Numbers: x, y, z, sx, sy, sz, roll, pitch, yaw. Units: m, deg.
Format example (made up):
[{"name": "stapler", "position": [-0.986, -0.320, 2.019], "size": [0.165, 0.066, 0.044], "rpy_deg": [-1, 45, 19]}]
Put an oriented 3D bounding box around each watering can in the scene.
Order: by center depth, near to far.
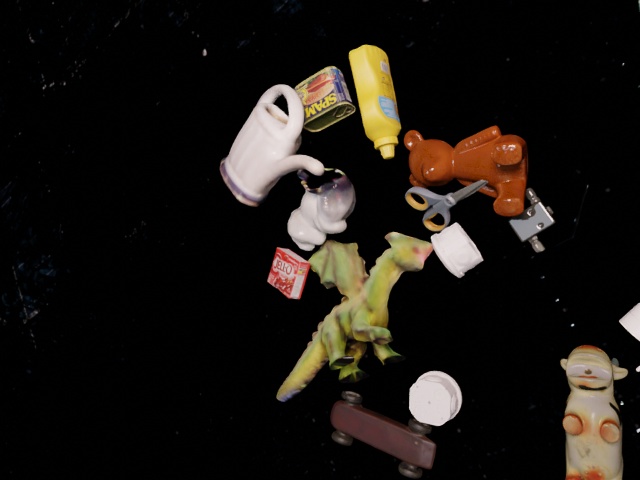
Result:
[{"name": "watering can", "position": [-0.093, -0.154, 0.947], "size": [0.103, 0.221, 0.355], "rpy_deg": [20, 30, -30]}]

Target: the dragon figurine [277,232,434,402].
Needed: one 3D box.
[{"name": "dragon figurine", "position": [0.035, 0.120, 0.929], "size": [0.405, 0.248, 0.121], "rpy_deg": [-32, -35, 31]}]

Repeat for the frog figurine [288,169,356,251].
[{"name": "frog figurine", "position": [0.003, -0.048, 0.945], "size": [0.123, 0.156, 0.139], "rpy_deg": [-14, 33, -26]}]
